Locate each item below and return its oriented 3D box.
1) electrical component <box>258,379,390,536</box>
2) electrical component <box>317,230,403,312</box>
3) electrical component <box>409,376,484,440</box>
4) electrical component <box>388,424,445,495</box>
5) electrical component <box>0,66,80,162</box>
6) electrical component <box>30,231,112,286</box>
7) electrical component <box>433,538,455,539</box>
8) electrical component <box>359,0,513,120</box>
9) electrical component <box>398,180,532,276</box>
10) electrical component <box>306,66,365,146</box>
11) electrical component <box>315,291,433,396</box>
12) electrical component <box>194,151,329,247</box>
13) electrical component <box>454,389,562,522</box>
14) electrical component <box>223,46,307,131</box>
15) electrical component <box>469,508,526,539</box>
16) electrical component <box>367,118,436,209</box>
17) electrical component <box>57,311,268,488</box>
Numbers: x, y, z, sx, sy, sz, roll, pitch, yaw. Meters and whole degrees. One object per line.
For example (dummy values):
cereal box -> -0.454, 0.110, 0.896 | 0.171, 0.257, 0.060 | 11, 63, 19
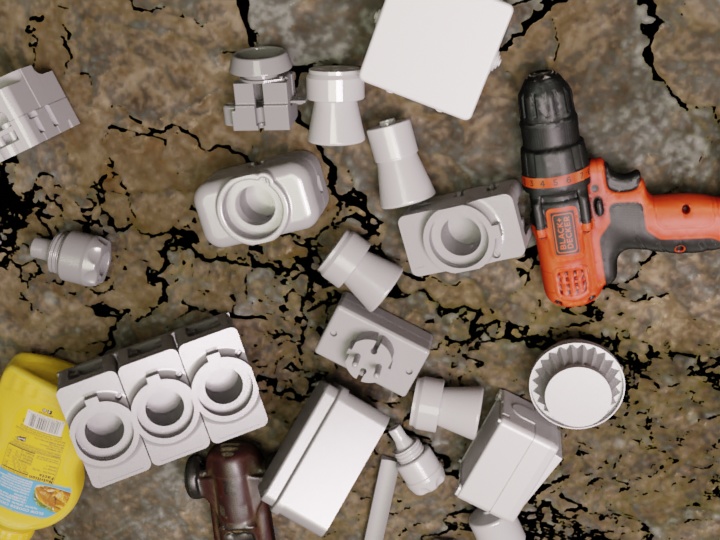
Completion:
electrical component -> -0.032, 0.151, 0.881 | 0.057, 0.078, 0.113 | 31, 84, -6
electrical component -> 0.000, 0.000, 0.861 | 0.055, 0.045, 0.045 | 37, 110, -4
electrical component -> 0.071, 0.113, 0.888 | 0.055, 0.045, 0.045 | 10, 110, 6
electrical component -> 0.045, 0.158, 0.913 | 0.035, 0.035, 0.061 | -29, 100, 16
electrical component -> -0.266, -0.122, 0.835 | 0.050, 0.089, 0.055 | -22, 104, 15
electrical component -> -0.241, -0.012, 0.893 | 0.062, 0.043, 0.043 | 14, 110, 5
electrical component -> 0.072, 0.264, 0.929 | 0.043, 0.062, 0.043 | 2, 109, 7
electrical component -> 0.057, -0.170, 0.793 | 0.100, 0.048, 0.099 | 21, 110, 1
electrical component -> 0.081, -0.031, 0.826 | 0.089, 0.055, 0.050 | -12, 105, 19
electrical component -> -0.018, -0.126, 0.821 | 0.045, 0.045, 0.055 | 2, 108, 8
electrical component -> 0.009, 0.066, 0.865 | 0.083, 0.075, 0.047 | 27, 110, -1
electrical component -> -0.078, -0.055, 0.846 | 0.095, 0.059, 0.053 | -12, 106, 12
electrical component -> 0.121, 0.159, 0.887 | 0.061, 0.061, 0.096 | 26, 110, -1
electrical component -> -0.074, -0.139, 0.825 | 0.066, 0.048, 0.055 | 0, 116, 8
electrical component -> 0.124, 0.234, 0.923 | 0.040, 0.040, 0.078 | -22, 104, 15
electrical component -> 0.029, -0.084, 0.831 | 0.044, 0.044, 0.065 | -13, 101, 12
electrical component -> -0.162, 0.106, 0.883 | 0.150, 0.062, 0.089 | -20, 106, -9
